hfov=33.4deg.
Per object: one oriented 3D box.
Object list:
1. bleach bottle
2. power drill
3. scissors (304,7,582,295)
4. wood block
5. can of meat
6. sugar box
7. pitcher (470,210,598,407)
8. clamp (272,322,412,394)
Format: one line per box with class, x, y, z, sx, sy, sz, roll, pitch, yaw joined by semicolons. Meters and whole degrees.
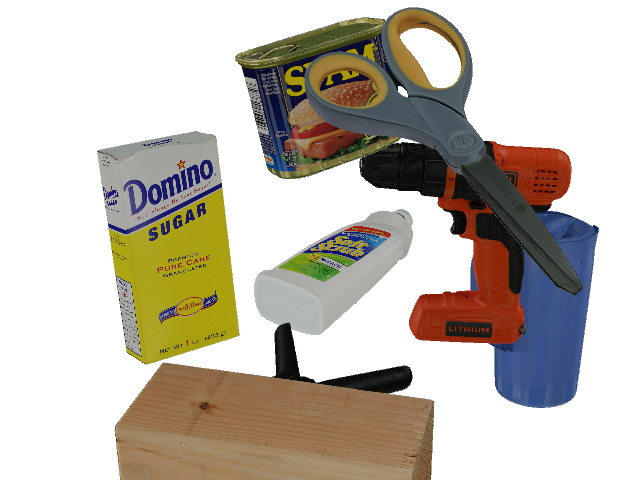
bleach bottle;0.032;0.023;1.313;0.103;0.068;0.250;17;35;29
power drill;0.123;0.000;0.961;0.184;0.188;0.057;3;26;2
scissors;0.048;-0.043;0.510;0.096;0.202;0.016;-13;-41;2
wood block;-0.029;0.158;0.757;0.206;0.090;0.090;6;27;14
can of meat;0.002;-0.097;0.727;0.102;0.084;0.058;-21;21;-20
sugar box;-0.124;0.005;0.884;0.093;0.176;0.048;-16;21;-31
pitcher;0.276;0.091;1.385;0.149;0.243;0.144;5;19;16
clamp;-0.009;0.158;1.086;0.165;0.036;0.209;13;29;19
